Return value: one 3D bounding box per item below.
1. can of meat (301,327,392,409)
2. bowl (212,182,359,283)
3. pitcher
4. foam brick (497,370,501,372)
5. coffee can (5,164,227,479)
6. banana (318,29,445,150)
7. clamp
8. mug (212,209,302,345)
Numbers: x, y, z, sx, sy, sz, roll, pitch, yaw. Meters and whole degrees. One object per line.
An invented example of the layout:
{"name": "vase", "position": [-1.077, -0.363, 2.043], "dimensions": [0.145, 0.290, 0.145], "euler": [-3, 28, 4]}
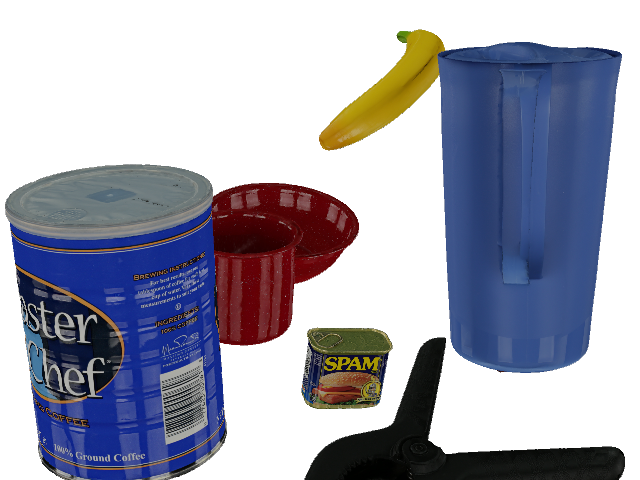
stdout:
{"name": "can of meat", "position": [0.030, 0.157, 1.301], "dimensions": [0.102, 0.084, 0.057], "euler": [2, 24, -15]}
{"name": "bowl", "position": [-0.043, -0.001, 1.106], "dimensions": [0.162, 0.055, 0.162], "euler": [5, 30, -3]}
{"name": "pitcher", "position": [0.152, -0.025, 0.805], "dimensions": [0.149, 0.243, 0.145], "euler": [-11, 17, -31]}
{"name": "foam brick", "position": [0.176, 0.077, 1.000], "dimensions": [0.051, 0.078, 0.053], "euler": [-7, 18, -27]}
{"name": "coffee can", "position": [-0.103, 0.041, 0.557], "dimensions": [0.103, 0.140, 0.103], "euler": [-2, 20, 0]}
{"name": "banana", "position": [0.068, -0.140, 0.957], "dimensions": [0.070, 0.037, 0.197], "euler": [-17, 26, 41]}
{"name": "clamp", "position": [0.057, 0.134, 0.658], "dimensions": [0.209, 0.036, 0.165], "euler": [-20, 35, -27]}
{"name": "mug", "position": [-0.073, 0.030, 0.837], "dimensions": [0.117, 0.081, 0.093], "euler": [-4, 24, -14]}
